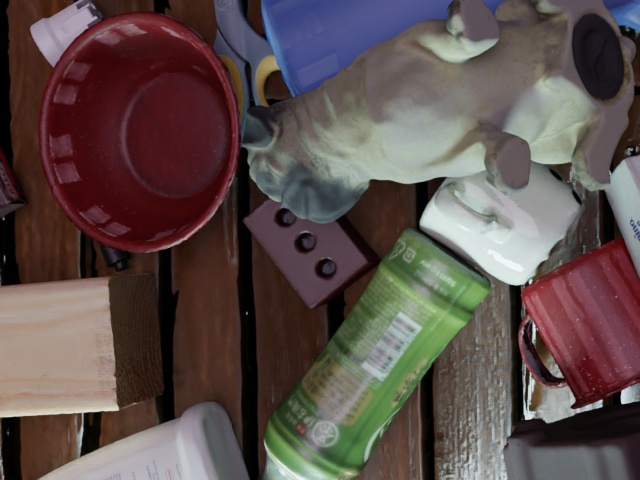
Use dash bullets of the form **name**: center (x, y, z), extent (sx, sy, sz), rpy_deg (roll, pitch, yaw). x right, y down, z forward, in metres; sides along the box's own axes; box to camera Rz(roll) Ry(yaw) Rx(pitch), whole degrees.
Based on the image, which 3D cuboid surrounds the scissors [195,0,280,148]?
- **scissors**: center (-0.047, -0.159, 0.749), extent (0.096, 0.016, 0.202), rpy_deg (6, 93, 14)

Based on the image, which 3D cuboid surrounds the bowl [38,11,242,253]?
- **bowl**: center (-0.114, -0.073, 0.736), extent (0.162, 0.055, 0.162), rpy_deg (2, 94, 25)

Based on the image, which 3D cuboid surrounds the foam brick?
- **foam brick**: center (-0.005, 0.001, 0.725), extent (0.053, 0.051, 0.078), rpy_deg (-40, 83, 10)

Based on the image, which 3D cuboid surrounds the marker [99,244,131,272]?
- **marker**: center (-0.169, -0.033, 0.775), extent (0.020, 0.020, 0.121), rpy_deg (-26, 85, 11)

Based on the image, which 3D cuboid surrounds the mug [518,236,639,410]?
- **mug**: center (0.173, 0.054, 0.677), extent (0.117, 0.093, 0.081), rpy_deg (-38, 75, 46)

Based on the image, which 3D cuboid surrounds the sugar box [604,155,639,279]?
- **sugar box**: center (0.269, -0.019, 0.633), extent (0.176, 0.048, 0.093), rpy_deg (-13, 71, -12)

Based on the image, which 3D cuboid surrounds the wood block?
- **wood block**: center (-0.224, 0.076, 0.752), extent (0.206, 0.090, 0.090), rpy_deg (-5, 89, 12)

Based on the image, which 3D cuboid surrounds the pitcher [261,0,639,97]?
- **pitcher**: center (0.086, -0.171, 0.670), extent (0.243, 0.149, 0.145), rpy_deg (-22, 129, 14)

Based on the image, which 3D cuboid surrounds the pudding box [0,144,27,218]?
- **pudding box**: center (-0.286, -0.043, 0.790), extent (0.113, 0.039, 0.090), rpy_deg (-26, 85, 10)

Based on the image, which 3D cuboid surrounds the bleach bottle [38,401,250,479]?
- **bleach bottle**: center (-0.175, 0.200, 0.759), extent (0.251, 0.068, 0.102), rpy_deg (-20, 85, 14)
